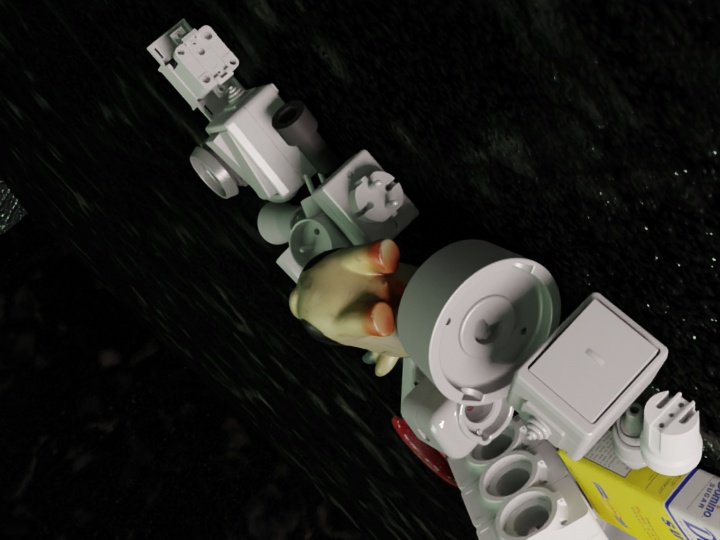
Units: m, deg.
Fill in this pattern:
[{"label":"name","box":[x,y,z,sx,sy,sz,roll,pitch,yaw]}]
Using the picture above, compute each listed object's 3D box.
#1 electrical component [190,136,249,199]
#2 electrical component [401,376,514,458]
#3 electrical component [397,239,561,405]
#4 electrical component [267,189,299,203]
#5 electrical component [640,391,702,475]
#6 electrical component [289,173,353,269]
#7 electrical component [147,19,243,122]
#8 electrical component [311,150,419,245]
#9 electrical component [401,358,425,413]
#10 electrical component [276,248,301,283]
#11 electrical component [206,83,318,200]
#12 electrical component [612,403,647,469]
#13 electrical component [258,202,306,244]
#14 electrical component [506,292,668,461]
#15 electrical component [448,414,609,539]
[{"label":"electrical component","box":[-0.121,-0.104,1.003,0.078,0.057,0.058,22,152,56]},{"label":"electrical component","box":[0.090,0.109,0.908,0.053,0.095,0.059,55,162,-28]},{"label":"electrical component","box":[0.076,0.031,0.735,0.060,0.108,0.108,37,164,51]},{"label":"electrical component","box":[-0.074,-0.080,0.972,0.040,0.040,0.078,46,165,0]},{"label":"electrical component","box":[0.205,0.107,0.707,0.040,0.040,0.046,35,155,36]},{"label":"electrical component","box":[-0.024,-0.043,0.872,0.043,0.077,0.079,-24,87,37]},{"label":"electrical component","box":[-0.134,-0.170,0.900,0.081,0.042,0.064,48,163,-10]},{"label":"electrical component","box":[0.009,-0.052,0.807,0.065,0.047,0.077,48,165,-8]},{"label":"electrical component","box":[0.077,0.096,0.974,0.079,0.077,0.043,12,151,-14]},{"label":"electrical component","box":[-0.040,0.001,1.080,0.077,0.044,0.079,46,165,1]},{"label":"electrical component","box":[-0.084,-0.107,0.889,0.096,0.061,0.062,51,164,-18]},{"label":"electrical component","box":[0.195,0.114,0.758,0.035,0.035,0.061,35,160,35]},{"label":"electrical component","box":[-0.066,-0.045,1.041,0.044,0.044,0.065,53,159,-22]},{"label":"electrical component","box":[0.139,0.070,0.678,0.062,0.096,0.061,41,161,19]},{"label":"electrical component","box":[0.139,0.194,0.911,0.061,0.089,0.150,55,-173,-27]}]
